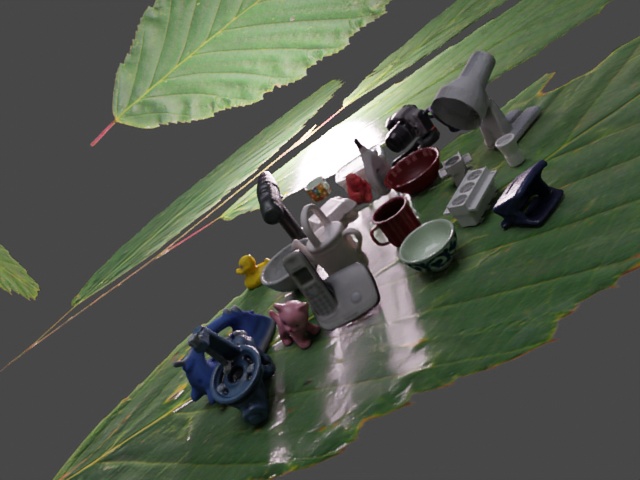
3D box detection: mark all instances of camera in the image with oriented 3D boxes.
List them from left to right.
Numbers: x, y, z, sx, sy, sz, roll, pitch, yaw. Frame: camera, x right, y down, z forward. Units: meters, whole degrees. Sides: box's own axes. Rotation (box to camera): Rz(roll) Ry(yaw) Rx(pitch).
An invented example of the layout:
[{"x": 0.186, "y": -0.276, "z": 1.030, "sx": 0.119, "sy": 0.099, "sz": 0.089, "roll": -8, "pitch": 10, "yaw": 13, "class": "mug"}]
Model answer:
[{"x": 0.243, "y": -0.334, "z": 1.723, "sx": 0.137, "sy": 0.101, "sz": 0.142, "roll": -47, "pitch": 24, "yaw": -20, "class": "camera"}]

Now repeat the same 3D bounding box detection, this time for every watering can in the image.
[{"x": 0.011, "y": 0.006, "z": 1.305, "sx": 0.172, "sy": 0.194, "sz": 0.101, "roll": -32, "pitch": 24, "yaw": 15, "class": "watering can"}]

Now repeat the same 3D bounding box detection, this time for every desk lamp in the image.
[{"x": 0.381, "y": -0.316, "z": 1.334, "sx": 0.203, "sy": 0.214, "sz": 0.117, "roll": -47, "pitch": 24, "yaw": -20, "class": "desk lamp"}]

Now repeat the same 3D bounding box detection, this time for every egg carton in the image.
[{"x": 0.033, "y": -0.054, "z": 1.550, "sx": 0.150, "sy": 0.069, "sz": 0.107, "roll": -44, "pitch": 23, "yaw": -13, "class": "egg carton"}]

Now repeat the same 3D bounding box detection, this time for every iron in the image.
[{"x": -0.210, "y": 0.232, "z": 1.277, "sx": 0.118, "sy": 0.142, "sz": 0.259, "roll": -12, "pitch": 35, "yaw": 47, "class": "iron"}]

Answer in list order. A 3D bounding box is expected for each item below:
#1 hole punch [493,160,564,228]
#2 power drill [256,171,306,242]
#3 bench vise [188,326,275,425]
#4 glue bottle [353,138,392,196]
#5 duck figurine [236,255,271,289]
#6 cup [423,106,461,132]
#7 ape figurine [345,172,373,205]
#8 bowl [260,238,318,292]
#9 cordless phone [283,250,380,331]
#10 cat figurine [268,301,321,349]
[{"x": 0.376, "y": -0.086, "z": 1.068, "sx": 0.109, "sy": 0.091, "sz": 0.100, "roll": -48, "pitch": 24, "yaw": -21, "class": "hole punch"}, {"x": -0.108, "y": -0.080, "z": 1.627, "sx": 0.075, "sy": 0.209, "sz": 0.229, "roll": -34, "pitch": 23, "yaw": 11, "class": "power drill"}, {"x": -0.185, "y": 0.237, "z": 1.128, "sx": 0.121, "sy": 0.220, "sz": 0.207, "roll": -41, "pitch": 23, "yaw": -6, "class": "bench vise"}, {"x": 0.142, "y": -0.204, "z": 1.535, "sx": 0.078, "sy": 0.173, "sz": 0.037, "roll": -50, "pitch": 25, "yaw": -25, "class": "glue bottle"}, {"x": -0.186, "y": 0.078, "z": 1.607, "sx": 0.104, "sy": 0.086, "sz": 0.077, "roll": -34, "pitch": 23, "yaw": 9, "class": "duck figurine"}, {"x": 0.352, "y": -0.343, "z": 1.585, "sx": 0.117, "sy": 0.095, "sz": 0.092, "roll": -17, "pitch": 31, "yaw": 41, "class": "cup"}, {"x": 0.103, "y": -0.147, "z": 1.591, "sx": 0.076, "sy": 0.092, "sz": 0.078, "roll": -5, "pitch": 40, "yaw": 53, "class": "ape figurine"}, {"x": -0.063, "y": 0.077, "z": 1.440, "sx": 0.167, "sy": 0.075, "sz": 0.167, "roll": -32, "pitch": 24, "yaw": 16, "class": "bowl"}, {"x": 0.022, "y": 0.082, "z": 1.158, "sx": 0.147, "sy": 0.185, "sz": 0.094, "roll": -32, "pitch": 24, "yaw": 15, "class": "cordless phone"}, {"x": -0.062, "y": 0.167, "z": 1.209, "sx": 0.127, "sy": 0.118, "sz": 0.067, "roll": -6, "pitch": 39, "yaw": 52, "class": "cat figurine"}]
